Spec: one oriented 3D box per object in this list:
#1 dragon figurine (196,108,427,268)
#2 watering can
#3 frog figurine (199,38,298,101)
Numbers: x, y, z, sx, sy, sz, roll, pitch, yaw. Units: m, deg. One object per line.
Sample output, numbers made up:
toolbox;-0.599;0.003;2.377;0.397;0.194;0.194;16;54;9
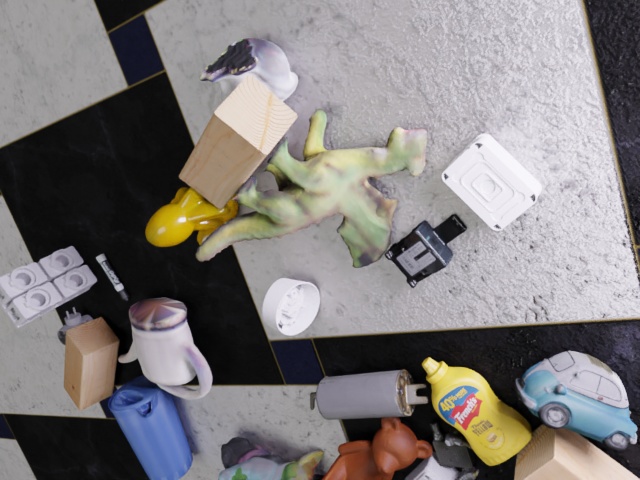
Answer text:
dragon figurine;0.002;-0.041;0.805;0.242;0.124;0.404;39;116;-8
watering can;-0.367;0.232;1.136;0.348;0.105;0.221;8;113;37
frog figurine;-0.094;-0.231;0.815;0.136;0.126;0.156;-14;139;24
